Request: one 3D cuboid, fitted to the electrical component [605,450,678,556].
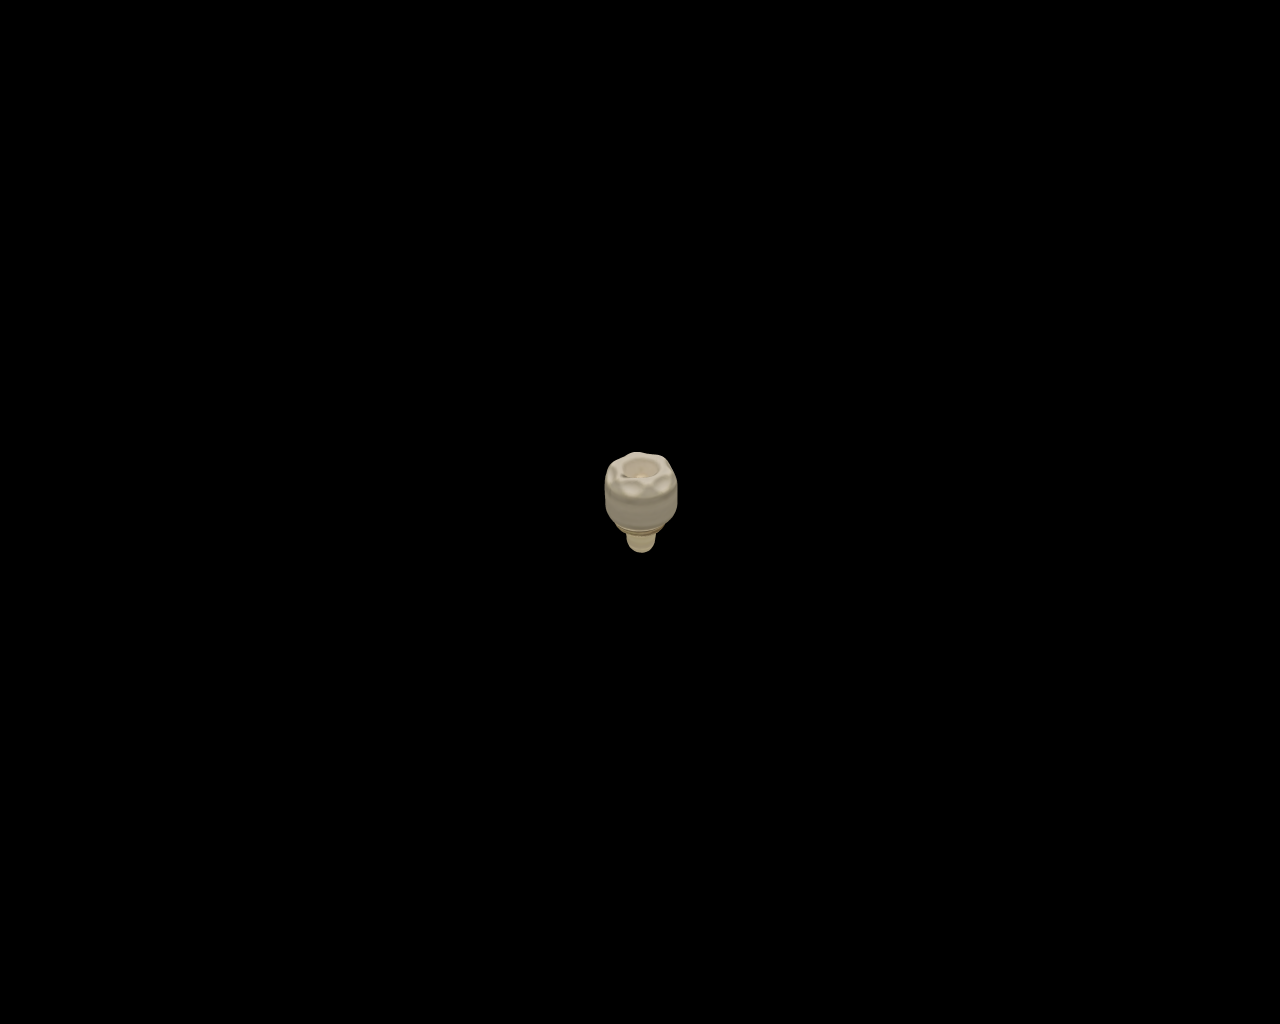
[{"bbox_3d":[0.001,-0.003,0.650,0.043,0.062,0.043,0,36,0],"label":"electrical component"}]
